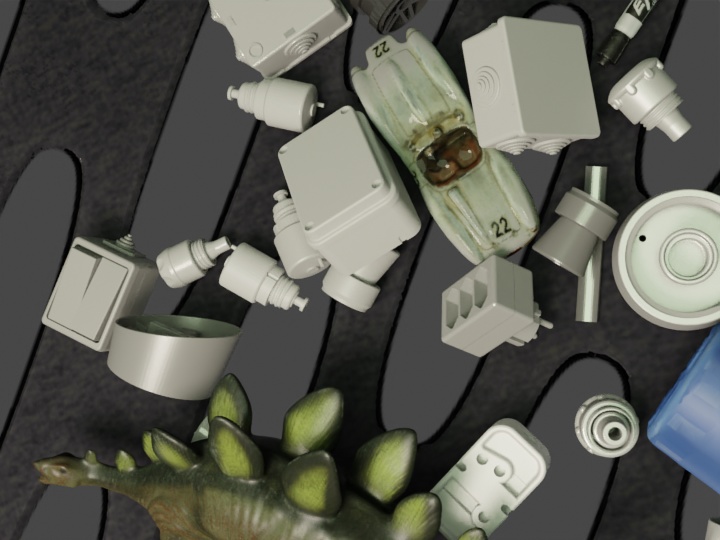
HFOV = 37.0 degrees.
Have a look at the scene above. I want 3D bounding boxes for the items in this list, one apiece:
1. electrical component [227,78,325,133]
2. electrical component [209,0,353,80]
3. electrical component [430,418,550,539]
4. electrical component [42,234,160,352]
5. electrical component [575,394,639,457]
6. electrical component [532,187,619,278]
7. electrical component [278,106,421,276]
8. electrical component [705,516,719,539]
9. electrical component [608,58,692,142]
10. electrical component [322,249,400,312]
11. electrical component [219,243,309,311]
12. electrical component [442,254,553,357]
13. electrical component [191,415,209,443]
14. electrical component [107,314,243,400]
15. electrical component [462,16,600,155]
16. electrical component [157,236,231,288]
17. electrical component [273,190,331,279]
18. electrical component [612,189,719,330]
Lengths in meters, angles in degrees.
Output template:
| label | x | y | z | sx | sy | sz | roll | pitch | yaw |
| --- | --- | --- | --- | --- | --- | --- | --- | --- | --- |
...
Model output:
| label | x | y | z | sx | sy | sz | roll | pitch | yaw |
| --- | --- | --- | --- | --- | --- | --- | --- | --- | --- |
| electrical component | -0.071 | -0.138 | 0.882 | 0.078 | 0.040 | 0.040 | 14 | 92 | 14 |
| electrical component | -0.069 | -0.217 | 0.879 | 0.100 | 0.048 | 0.099 | -33 | 81 | 11 |
| electrical component | 0.098 | 0.161 | 0.822 | 0.054 | 0.059 | 0.095 | 43 | 98 | 11 |
| electrical component | -0.216 | 0.014 | 0.903 | 0.062 | 0.061 | 0.096 | 25 | 94 | 13 |
| electrical component | 0.186 | 0.118 | 0.799 | 0.048 | 0.062 | 0.048 | 0 | 88 | 7 |
| electrical component | 0.163 | -0.028 | 0.809 | 0.045 | 0.045 | 0.055 | 32 | 95 | 13 |
| electrical component | -0.010 | -0.063 | 0.828 | 0.078 | 0.057 | 0.113 | -32 | 45 | 11 |
| electrical component | 0.288 | 0.227 | 0.781 | 0.079 | 0.044 | 0.077 | 10 | 91 | 14 |
| electrical component | 0.222 | -0.124 | 0.808 | 0.048 | 0.048 | 0.062 | -43 | 87 | 9 |
| electrical component | 0.000 | 0.000 | 0.859 | 0.045 | 0.045 | 0.055 | 30 | 96 | 13 |
| electrical component | -0.078 | 0.010 | 0.880 | 0.078 | 0.040 | 0.040 | 30 | 96 | 4 |
| electrical component | 0.112 | 0.034 | 0.822 | 0.066 | 0.077 | 0.047 | -41 | 35 | 44 |
| electrical component | -0.102 | 0.147 | 0.882 | 0.078 | 0.040 | 0.040 | 31 | 96 | 12 |
| electrical component | -0.152 | 0.063 | 0.869 | 0.099 | 0.099 | 0.064 | 22 | 100 | 14 |
| electrical component | 0.127 | -0.136 | 0.805 | 0.048 | 0.100 | 0.099 | -16 | 82 | 50 |
| electrical component | -0.137 | -0.011 | 0.898 | 0.061 | 0.035 | 0.035 | -25 | 83 | 10 |
| electrical component | -0.051 | -0.029 | 0.875 | 0.040 | 0.040 | 0.078 | -28 | 69 | 12 |
| electrical component | 0.240 | -0.009 | 0.791 | 0.108 | 0.060 | 0.108 | 0 | 88 | 14 |
